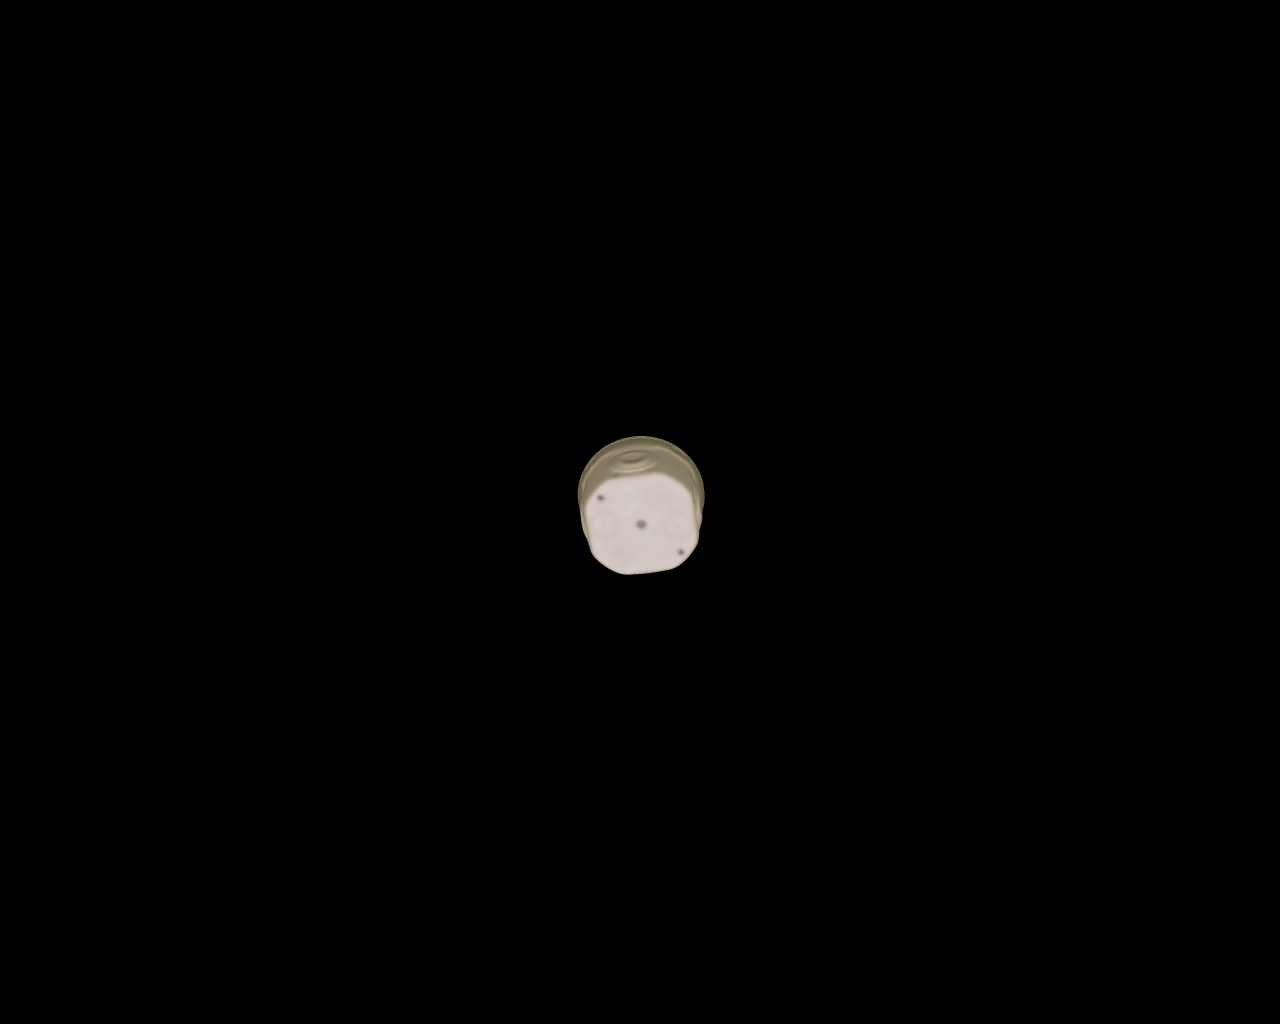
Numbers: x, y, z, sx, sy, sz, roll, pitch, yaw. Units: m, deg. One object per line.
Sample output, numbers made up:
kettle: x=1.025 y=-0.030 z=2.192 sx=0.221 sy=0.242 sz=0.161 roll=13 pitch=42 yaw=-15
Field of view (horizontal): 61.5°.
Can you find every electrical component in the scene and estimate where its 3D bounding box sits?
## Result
electrical component: x=0.001 y=-0.003 z=0.650 sx=0.080 sy=0.080 sz=0.051 roll=0 pitch=24 yaw=0
